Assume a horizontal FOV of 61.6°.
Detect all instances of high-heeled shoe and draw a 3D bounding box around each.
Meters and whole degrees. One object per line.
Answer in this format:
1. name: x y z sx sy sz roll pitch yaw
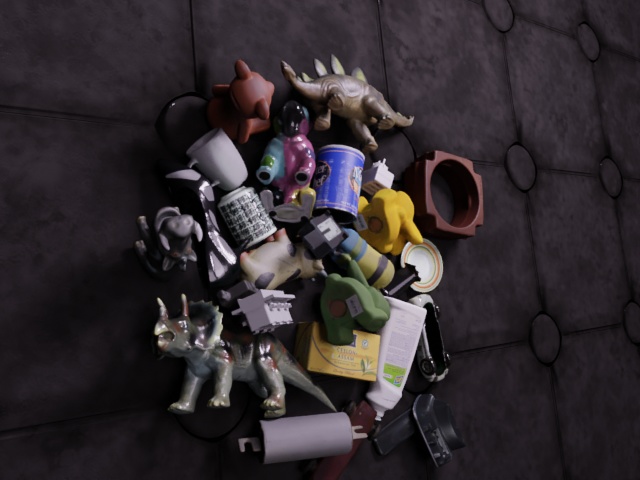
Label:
1. high-heeled shoe: -0.225 -0.027 0.925 0.249 0.086 0.145 43 42 -2

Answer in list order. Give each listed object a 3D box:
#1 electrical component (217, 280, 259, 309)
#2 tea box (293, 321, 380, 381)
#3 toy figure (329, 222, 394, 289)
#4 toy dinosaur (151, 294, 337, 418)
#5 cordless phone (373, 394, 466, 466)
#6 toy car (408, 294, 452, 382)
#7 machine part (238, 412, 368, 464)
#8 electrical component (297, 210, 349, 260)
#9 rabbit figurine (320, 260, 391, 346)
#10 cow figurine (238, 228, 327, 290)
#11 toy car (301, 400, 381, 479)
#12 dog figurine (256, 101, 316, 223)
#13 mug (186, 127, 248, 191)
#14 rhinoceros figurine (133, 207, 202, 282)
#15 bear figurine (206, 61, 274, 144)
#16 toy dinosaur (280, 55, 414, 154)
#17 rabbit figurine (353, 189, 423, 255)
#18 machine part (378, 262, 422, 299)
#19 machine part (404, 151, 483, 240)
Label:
1. electrical component: -0.142 0.094 0.936 0.063 0.094 0.021 -32 68 5
2. tea box: 0.034 0.227 1.089 0.169 0.068 0.098 16 73 -30
3. toy figure: 0.080 0.037 1.143 0.180 0.089 0.082 46 66 -21
4. toy dinosaur: -0.139 0.209 0.953 0.404 0.131 0.192 19 59 -40
5. cordless phone: 0.211 0.439 1.172 0.184 0.089 0.146 -26 96 -23
6. toy car: 0.251 0.226 1.242 0.073 0.056 0.201 -10 88 -41
7. machine part: -0.030 0.363 0.992 0.243 0.079 0.079 0 81 -17
8. electrical component: -0.002 -0.003 1.037 0.075 0.048 0.119 49 39 0
9. rabbit figurine: 0.071 0.129 1.068 0.170 0.121 0.159 16 37 -57
10. cow figurine: -0.069 0.047 1.045 0.195 0.085 0.127 -31 94 -35
11. toy car: 0.044 0.412 1.069 0.089 0.053 0.202 40 58 2
12. dog figurine: -0.057 -0.167 1.082 0.109 0.191 0.219 1 49 5
13. mug: -0.191 -0.137 1.003 0.107 0.081 0.109 50 53 -25
14. rhinoceros figurine: -0.250 0.008 0.875 0.073 0.190 0.112 -13 70 -31
15. bear figurine: -0.132 -0.260 0.995 0.132 0.196 0.120 -36 99 -34
16. toy dinosaur: 0.082 -0.295 1.165 0.471 0.105 0.199 15 46 -45
17. rabbit figurine: 0.166 -0.050 1.206 0.162 0.122 0.173 57 38 -3
18. machine part: 0.167 0.109 1.209 0.139 0.039 0.084 -39 95 -16
19. machine part: 0.303 -0.105 1.321 0.201 0.087 0.201 9 75 -33
